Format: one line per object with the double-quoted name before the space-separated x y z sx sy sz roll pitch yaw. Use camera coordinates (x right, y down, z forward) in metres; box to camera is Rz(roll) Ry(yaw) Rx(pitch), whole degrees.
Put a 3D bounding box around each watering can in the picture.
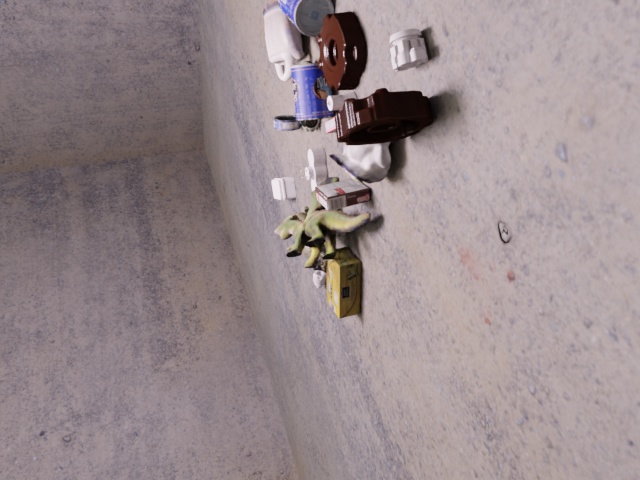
"watering can" -0.094 -0.575 1.459 0.349 0.104 0.223 -154 56 -75

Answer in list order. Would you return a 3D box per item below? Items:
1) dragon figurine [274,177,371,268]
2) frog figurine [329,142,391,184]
"dragon figurine" 0.004 -0.070 1.383 0.404 0.121 0.248 -30 46 43
"frog figurine" 0.113 -0.205 1.095 0.158 0.122 0.140 -54 27 15
